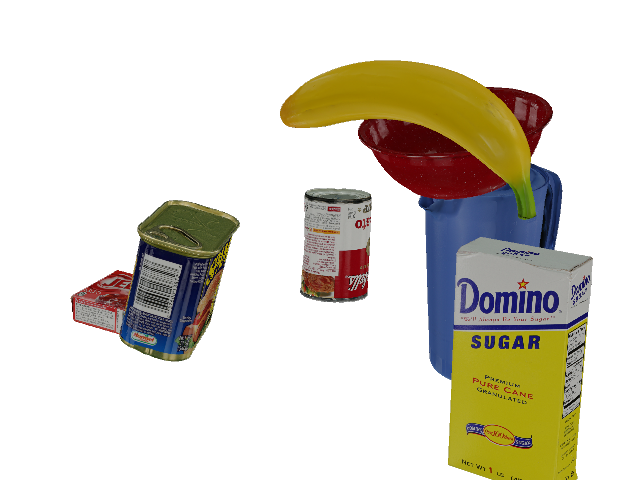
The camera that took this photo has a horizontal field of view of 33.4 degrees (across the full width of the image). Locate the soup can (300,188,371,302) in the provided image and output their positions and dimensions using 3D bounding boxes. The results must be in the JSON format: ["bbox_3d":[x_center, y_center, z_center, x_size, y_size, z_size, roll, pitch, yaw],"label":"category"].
[{"bbox_3d":[0.015,0.003,1.055,0.068,0.102,0.068,2,12,-1],"label":"soup can"}]

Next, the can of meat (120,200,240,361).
[{"bbox_3d":[-0.100,0.027,0.750,0.057,0.084,0.102,17,17,2],"label":"can of meat"}]

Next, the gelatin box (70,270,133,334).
[{"bbox_3d":[-0.176,0.059,1.000,0.089,0.030,0.073,13,23,22],"label":"gelatin box"}]

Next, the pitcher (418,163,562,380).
[{"bbox_3d":[0.187,0.031,1.191,0.149,0.243,0.145,4,24,12],"label":"pitcher"}]

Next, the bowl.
[{"bbox_3d":[0.115,-0.078,0.897,0.162,0.055,0.162,-9,25,4],"label":"bowl"}]

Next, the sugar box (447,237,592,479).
[{"bbox_3d":[0.144,0.092,0.786,0.093,0.176,0.048,11,21,36],"label":"sugar box"}]

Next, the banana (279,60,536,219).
[{"bbox_3d":[0.055,-0.078,0.665,0.198,0.070,0.037,26,10,34],"label":"banana"}]
